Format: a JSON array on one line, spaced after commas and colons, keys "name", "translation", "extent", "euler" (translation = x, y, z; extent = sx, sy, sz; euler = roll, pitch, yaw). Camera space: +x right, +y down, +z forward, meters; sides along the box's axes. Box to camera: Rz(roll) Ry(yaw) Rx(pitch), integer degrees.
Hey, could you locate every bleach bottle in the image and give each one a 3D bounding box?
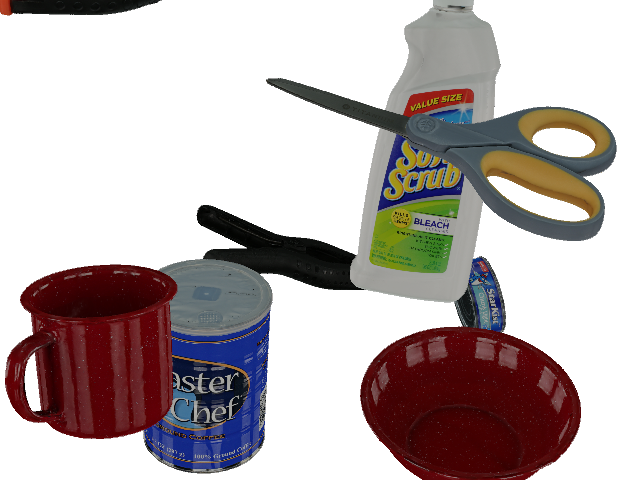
[{"name": "bleach bottle", "translation": [0.085, -0.079, 0.853], "extent": [0.103, 0.251, 0.068], "euler": [9, 22, 13]}]

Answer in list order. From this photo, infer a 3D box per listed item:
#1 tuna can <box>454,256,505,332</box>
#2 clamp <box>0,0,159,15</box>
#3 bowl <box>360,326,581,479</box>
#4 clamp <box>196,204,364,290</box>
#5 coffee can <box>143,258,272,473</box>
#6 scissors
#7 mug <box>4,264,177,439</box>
[{"name": "tuna can", "translation": [0.170, 0.062, 1.158], "extent": [0.033, 0.086, 0.086], "euler": [-14, 2, -7]}, {"name": "clamp", "translation": [-0.101, -0.156, 0.604], "extent": [0.171, 0.039, 0.120], "euler": [-10, 24, -25]}, {"name": "bowl", "translation": [0.110, 0.136, 0.801], "extent": [0.162, 0.055, 0.162], "euler": [0, 36, 0]}, {"name": "clamp", "translation": [-0.038, 0.020, 1.150], "extent": [0.210, 0.036, 0.164], "euler": [16, 18, -7]}, {"name": "coffee can", "translation": [-0.093, 0.100, 0.861], "extent": [0.103, 0.140, 0.103], "euler": [3, 29, -2]}, {"name": "scissors", "translation": [0.075, -0.067, 0.592], "extent": [0.202, 0.016, 0.096], "euler": [34, 57, 24]}, {"name": "mug", "translation": [-0.139, 0.071, 0.645], "extent": [0.093, 0.081, 0.117], "euler": [12, 22, 32]}]
